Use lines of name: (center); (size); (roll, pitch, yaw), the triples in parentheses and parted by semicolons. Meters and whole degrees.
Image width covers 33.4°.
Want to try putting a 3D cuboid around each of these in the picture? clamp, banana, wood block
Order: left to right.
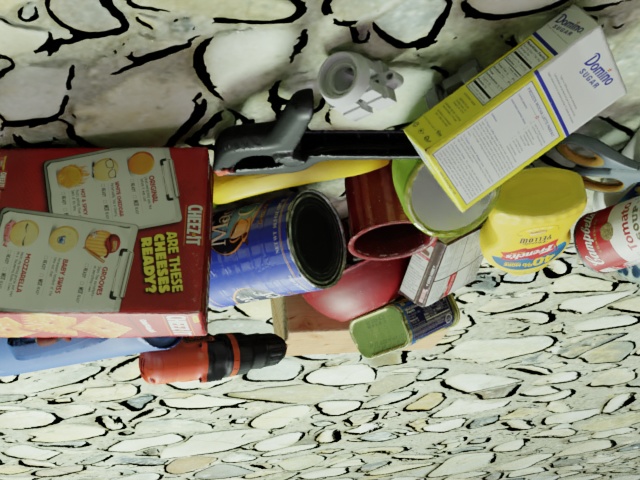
banana: (-0.032, -0.068, 1.047); (0.198, 0.037, 0.069); (-12, 178, 14)
clamp: (-0.028, -0.088, 0.936); (0.210, 0.036, 0.164); (-6, 166, 37)
wood block: (0.049, 0.087, 1.340); (0.206, 0.091, 0.090); (-2, 155, -13)

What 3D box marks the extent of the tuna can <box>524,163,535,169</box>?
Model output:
tuna can: (0.191, -0.054, 1.137); (0.086, 0.034, 0.086); (-6, 156, -3)

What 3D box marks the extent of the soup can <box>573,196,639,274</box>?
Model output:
soup can: (0.321, -0.008, 1.102); (0.068, 0.068, 0.102); (6, 165, -27)

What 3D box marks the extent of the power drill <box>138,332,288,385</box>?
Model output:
power drill: (-0.156, 0.123, 1.290); (0.184, 0.057, 0.188); (-2, -171, -32)

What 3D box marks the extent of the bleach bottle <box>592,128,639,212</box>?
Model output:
bleach bottle: (0.358, -0.065, 1.123); (0.102, 0.068, 0.251); (8, 156, -3)

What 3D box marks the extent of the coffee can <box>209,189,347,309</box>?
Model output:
coffee can: (-0.058, 0.011, 1.099); (0.141, 0.103, 0.102); (-12, 157, 33)

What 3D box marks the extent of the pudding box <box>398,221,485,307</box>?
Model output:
pudding box: (0.144, 0.016, 1.180); (0.113, 0.039, 0.090); (-24, 140, -47)

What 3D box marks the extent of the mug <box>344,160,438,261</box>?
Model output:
mug: (0.073, -0.030, 1.098); (0.093, 0.081, 0.117); (-15, 155, 15)

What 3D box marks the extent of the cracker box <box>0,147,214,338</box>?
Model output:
cracker box: (-0.206, 0.003, 0.963); (0.213, 0.164, 0.072); (0, 156, 1)

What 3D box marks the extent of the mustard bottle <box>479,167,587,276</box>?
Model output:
mustard bottle: (0.218, -0.009, 1.130); (0.096, 0.058, 0.191); (-9, 156, -1)

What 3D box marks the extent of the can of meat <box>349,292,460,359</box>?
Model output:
can of meat: (0.095, 0.094, 1.226); (0.083, 0.057, 0.102); (-21, 175, -39)

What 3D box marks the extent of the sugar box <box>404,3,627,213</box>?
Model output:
sugar box: (0.166, -0.110, 0.903); (0.176, 0.048, 0.093); (-38, 137, 3)

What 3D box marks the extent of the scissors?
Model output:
scissors: (0.306, -0.076, 1.032); (0.096, 0.016, 0.202); (38, 162, -21)

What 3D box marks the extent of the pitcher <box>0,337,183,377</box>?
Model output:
pitcher: (-0.281, 0.083, 1.183); (0.243, 0.145, 0.149); (-16, 153, 24)

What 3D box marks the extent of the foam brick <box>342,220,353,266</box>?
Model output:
foam brick: (-0.008, 0.001, 1.180); (0.051, 0.053, 0.078); (-23, 151, 31)

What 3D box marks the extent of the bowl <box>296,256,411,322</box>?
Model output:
bowl: (0.054, 0.050, 1.224); (0.162, 0.055, 0.162); (-25, 178, -1)
